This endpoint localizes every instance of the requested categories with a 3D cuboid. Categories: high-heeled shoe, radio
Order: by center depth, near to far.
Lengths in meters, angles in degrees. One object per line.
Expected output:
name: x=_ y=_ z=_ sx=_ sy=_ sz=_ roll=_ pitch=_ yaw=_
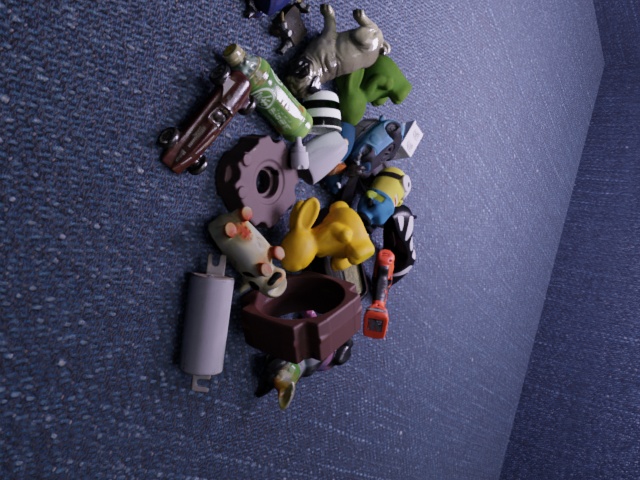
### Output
radio: x=0.029 y=0.054 z=1.206 sx=0.131 sy=0.073 sz=0.229 roll=-40 pitch=125 yaw=-41
high-heeled shoe: x=0.180 y=0.027 z=1.354 sx=0.145 sy=0.086 sz=0.248 roll=-8 pitch=120 yaw=-54

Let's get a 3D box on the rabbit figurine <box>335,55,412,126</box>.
rabbit figurine: x=0.099 y=-0.333 z=1.194 sx=0.170 sy=0.121 sz=0.158 roll=-48 pitch=129 yaw=-15

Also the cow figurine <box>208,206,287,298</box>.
cow figurine: x=-0.130 y=0.034 z=0.981 sx=0.194 sy=0.127 sz=0.085 roll=52 pitch=56 yaw=-26

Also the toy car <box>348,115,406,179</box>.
toy car: x=0.115 y=-0.223 z=1.239 sx=0.162 sy=0.103 sz=0.109 roll=-39 pitch=159 yaw=-19

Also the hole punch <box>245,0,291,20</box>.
hole punch: x=-0.081 y=-0.472 z=0.959 sx=0.142 sy=0.092 sz=0.115 roll=-55 pitch=139 yaw=-34

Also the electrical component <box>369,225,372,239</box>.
electrical component: x=0.093 y=-0.029 z=1.287 sx=0.119 sy=0.048 sz=0.074 roll=-64 pitch=144 yaw=-47

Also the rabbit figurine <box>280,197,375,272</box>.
rabbit figurine: x=-0.002 y=-0.003 z=1.038 sx=0.173 sy=0.122 sz=0.162 roll=-22 pitch=98 yaw=-21

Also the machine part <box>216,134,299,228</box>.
machine part: x=-0.111 y=-0.110 z=1.012 sx=0.179 sy=0.056 sz=0.179 roll=-15 pitch=109 yaw=-51

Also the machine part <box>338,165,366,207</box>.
machine part: x=0.065 y=-0.115 z=1.201 sx=0.084 sy=0.039 sz=0.138 roll=-61 pitch=174 yaw=-34

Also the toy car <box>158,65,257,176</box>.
toy car: x=-0.182 y=-0.195 z=0.887 sx=0.202 sy=0.053 sz=0.089 roll=-55 pitch=139 yaw=-13

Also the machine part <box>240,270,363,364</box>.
machine part: x=-0.036 y=0.144 z=1.037 sx=0.201 sy=0.202 sz=0.087 roll=-29 pitch=121 yaw=-46

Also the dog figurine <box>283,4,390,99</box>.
dog figurine: x=0.032 y=-0.344 z=1.060 sx=0.121 sy=0.173 sz=0.190 roll=65 pitch=44 yaw=-64

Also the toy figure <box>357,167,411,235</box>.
toy figure: x=0.139 y=-0.097 z=1.228 sx=0.180 sy=0.089 sz=0.082 roll=-46 pitch=175 yaw=-26

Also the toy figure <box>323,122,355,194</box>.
toy figure: x=0.037 y=-0.180 z=1.179 sx=0.064 sy=0.058 sz=0.154 roll=-3 pitch=108 yaw=-75

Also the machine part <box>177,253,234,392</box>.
machine part: x=-0.198 y=0.143 z=0.934 sx=0.079 sy=0.079 sz=0.243 roll=6 pitch=94 yaw=-52

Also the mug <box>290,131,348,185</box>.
mug: x=0.003 y=-0.168 z=1.106 sx=0.107 sy=0.081 sz=0.109 roll=-35 pitch=163 yaw=-12

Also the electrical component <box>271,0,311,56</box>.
electrical component: x=-0.055 y=-0.414 z=1.034 sx=0.102 sy=0.045 sz=0.078 roll=-54 pitch=133 yaw=-31

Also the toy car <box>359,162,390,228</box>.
toy car: x=0.149 y=-0.119 z=1.341 sx=0.073 sy=0.056 sz=0.201 roll=-44 pitch=128 yaw=-29

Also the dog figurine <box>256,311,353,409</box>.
dog figurine: x=-0.037 y=0.263 z=1.142 sx=0.219 sy=0.109 sz=0.191 roll=-53 pitch=137 yaw=-25
